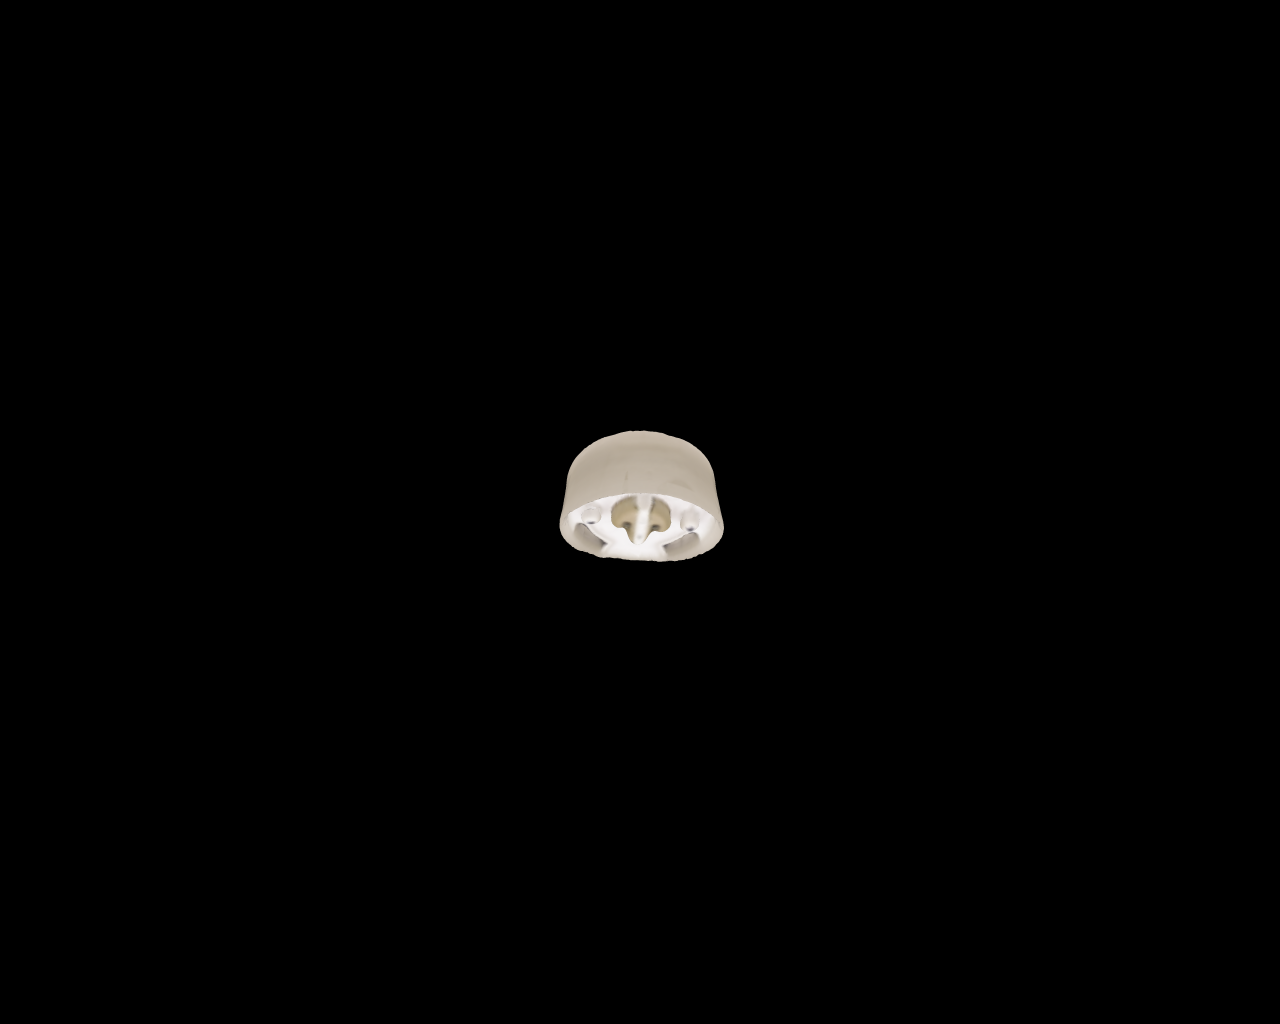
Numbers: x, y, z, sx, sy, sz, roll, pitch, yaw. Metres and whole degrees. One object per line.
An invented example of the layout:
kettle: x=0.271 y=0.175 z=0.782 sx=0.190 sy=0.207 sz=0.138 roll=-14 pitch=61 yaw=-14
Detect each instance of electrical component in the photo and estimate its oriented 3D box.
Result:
electrical component: x=0.001 y=-0.003 z=0.650 sx=0.099 sy=0.064 sz=0.099 roll=0 pitch=-39 yaw=0
